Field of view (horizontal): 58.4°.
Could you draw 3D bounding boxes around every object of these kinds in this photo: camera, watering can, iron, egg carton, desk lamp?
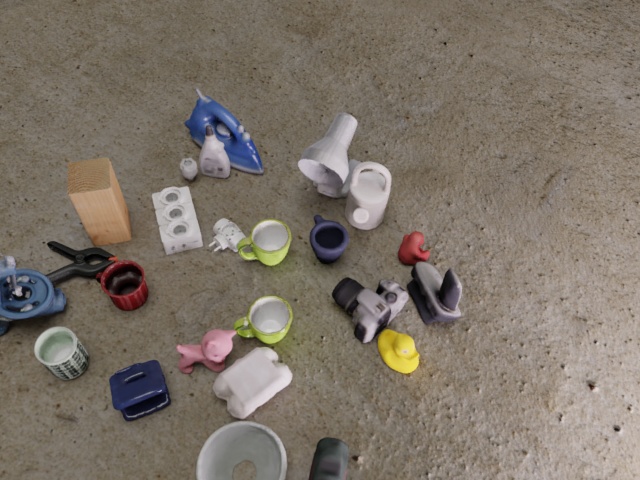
[{"bbox_3d":[0.106,0.132,1.284,0.136,0.101,0.143,40,63,20],"label":"camera"},{"bbox_3d":[0.120,-0.112,1.387,0.101,0.194,0.172,-2,57,-6],"label":"watering can"},{"bbox_3d":[-0.241,-0.288,1.505,0.257,0.141,0.119,38,62,19],"label":"iron"},{"bbox_3d":[-0.139,0.291,1.179,0.150,0.069,0.107,-35,66,-23],"label":"egg carton"},{"bbox_3d":[0.033,-0.200,1.426,0.117,0.213,0.203,22,58,10],"label":"desk lamp"}]

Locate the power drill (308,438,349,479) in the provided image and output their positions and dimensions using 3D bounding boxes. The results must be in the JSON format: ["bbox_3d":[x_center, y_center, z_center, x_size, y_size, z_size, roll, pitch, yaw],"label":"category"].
[{"bbox_3d":[0.001,0.472,0.990,0.075,0.208,0.229,11,57,3],"label":"power drill"}]

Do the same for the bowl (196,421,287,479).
[{"bbox_3d":[-0.146,0.435,1.082,0.167,0.075,0.167,2,57,-3],"label":"bowl"}]

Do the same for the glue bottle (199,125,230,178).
[{"bbox_3d":[-0.270,-0.225,1.443,0.078,0.173,0.037,9,57,2],"label":"glue bottle"}]

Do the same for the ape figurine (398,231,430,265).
[{"bbox_3d":[0.226,0.013,1.376,0.076,0.092,0.077,-19,60,-16],"label":"ape figurine"}]

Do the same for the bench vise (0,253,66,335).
[{"bbox_3d":[-0.647,0.120,1.161,0.208,0.220,0.121,-33,65,-23],"label":"bench vise"}]

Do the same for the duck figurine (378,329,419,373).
[{"bbox_3d":[0.173,0.229,1.235,0.078,0.086,0.104,-33,65,-23],"label":"duck figurine"}]

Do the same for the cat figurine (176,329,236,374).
[{"bbox_3d":[-0.235,0.224,1.186,0.128,0.118,0.067,-3,57,-6],"label":"cat figurine"}]

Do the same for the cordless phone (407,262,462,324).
[{"bbox_3d":[0.267,0.093,1.271,0.094,0.185,0.147,-19,60,-15],"label":"cordless phone"}]

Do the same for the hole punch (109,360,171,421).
[{"bbox_3d":[-0.365,0.294,1.147,0.109,0.091,0.101,-20,61,-16],"label":"hole punch"}]

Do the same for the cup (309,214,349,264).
[{"bbox_3d":[0.013,0.005,1.362,0.092,0.095,0.117,-21,61,-17],"label":"cup"}]
